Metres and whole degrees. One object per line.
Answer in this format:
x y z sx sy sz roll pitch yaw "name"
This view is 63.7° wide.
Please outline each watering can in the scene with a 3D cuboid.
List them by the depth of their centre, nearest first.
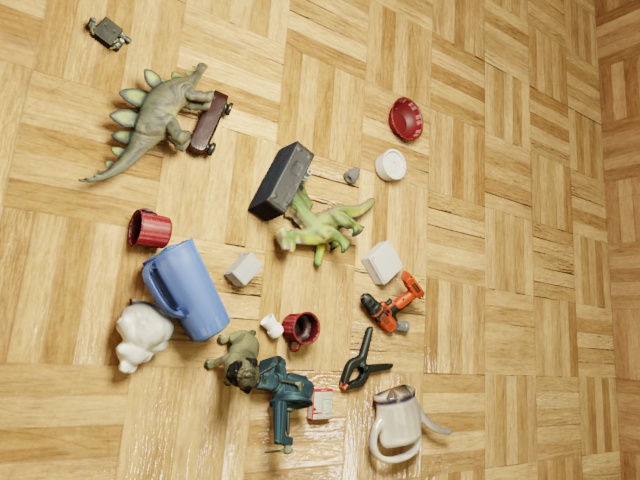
0.287 0.578 1.659 0.349 0.103 0.225 -5 84 -35 "watering can"

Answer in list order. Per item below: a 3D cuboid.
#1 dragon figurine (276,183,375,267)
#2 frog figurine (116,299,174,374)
0.005 -0.080 1.590 0.241 0.120 0.419 47 50 -11 "dragon figurine"
-0.425 0.231 1.213 0.135 0.122 0.163 53 43 -39 "frog figurine"
